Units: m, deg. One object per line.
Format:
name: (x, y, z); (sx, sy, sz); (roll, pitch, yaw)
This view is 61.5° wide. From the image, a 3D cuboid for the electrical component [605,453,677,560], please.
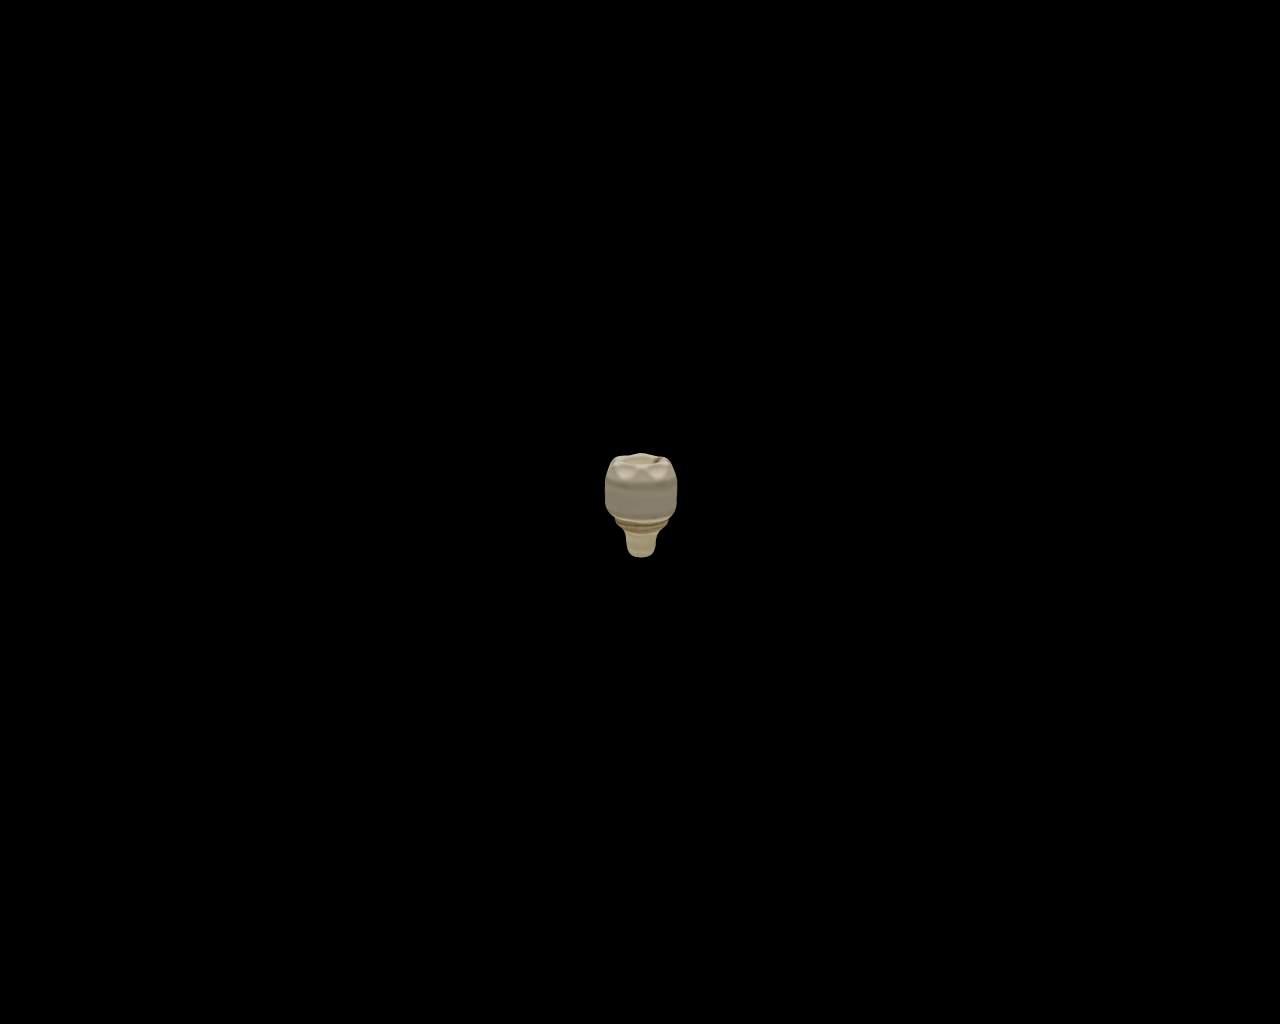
electrical component: (0.001, -0.003, 0.650); (0.043, 0.062, 0.043); (0, 15, 0)
